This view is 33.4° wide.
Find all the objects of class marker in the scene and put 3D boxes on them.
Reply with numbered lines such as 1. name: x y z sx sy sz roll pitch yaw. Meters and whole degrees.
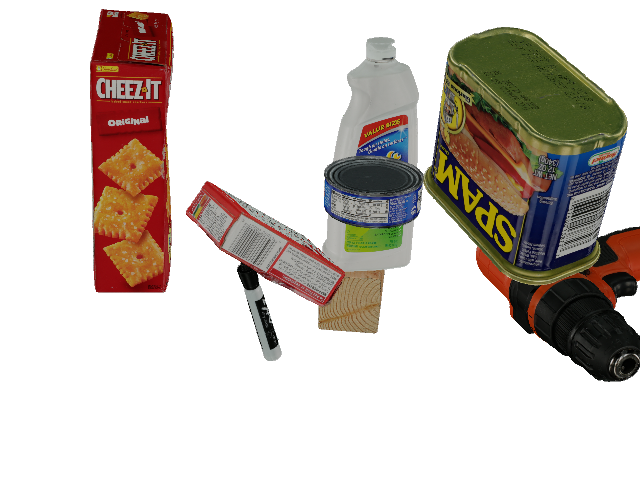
1. marker: -0.061 0.070 1.069 0.020 0.121 0.020 -10 34 6

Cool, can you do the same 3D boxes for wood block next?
1. wood block: 0.052 0.055 1.647 0.091 0.090 0.206 4 23 4

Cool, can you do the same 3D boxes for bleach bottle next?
1. bleach bottle: 0.054 -0.092 1.153 0.102 0.251 0.068 -3 25 -7

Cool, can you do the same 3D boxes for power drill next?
1. power drill: 0.225 0.028 0.750 0.187 0.057 0.184 -9 28 -15

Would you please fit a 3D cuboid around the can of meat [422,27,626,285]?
1. can of meat: 0.098 -0.043 0.523 0.057 0.084 0.102 -18 47 -21

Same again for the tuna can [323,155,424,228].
1. tuna can: 0.045 -0.042 0.920 0.086 0.034 0.086 1 26 -1

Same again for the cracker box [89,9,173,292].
1. cracker box: -0.169 -0.083 0.967 0.072 0.214 0.164 1 27 -9

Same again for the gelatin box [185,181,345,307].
1. gelatin box: -0.036 0.002 0.689 0.089 0.030 0.073 31 4 -30
